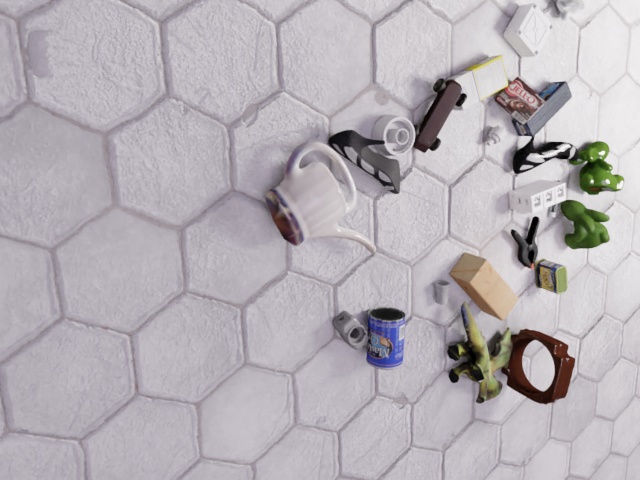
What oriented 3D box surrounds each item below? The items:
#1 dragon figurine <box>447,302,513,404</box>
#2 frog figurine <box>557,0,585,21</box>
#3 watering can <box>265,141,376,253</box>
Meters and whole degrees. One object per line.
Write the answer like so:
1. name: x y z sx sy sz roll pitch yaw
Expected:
1. dragon figurine: 0.523 0.348 1.621 0.245 0.123 0.404 -19 113 -38
2. frog figurine: 0.736 -0.735 1.509 0.139 0.124 0.155 -35 152 -26
3. watering can: 0.004 -0.062 1.240 0.226 0.105 0.342 -34 113 -16
